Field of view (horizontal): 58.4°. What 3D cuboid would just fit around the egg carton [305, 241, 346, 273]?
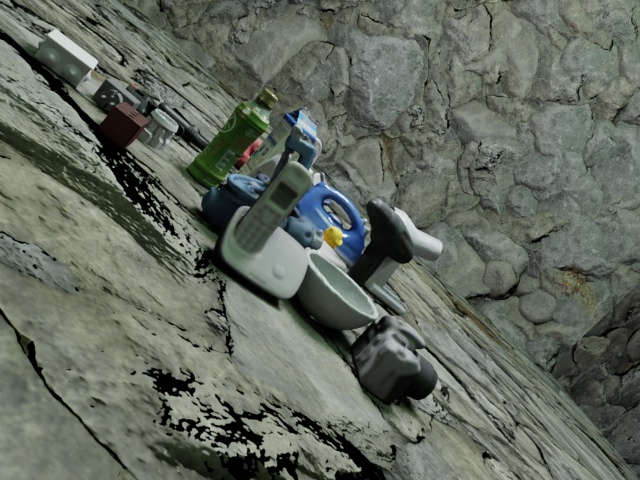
[{"bbox_3d":[-0.016,0.037,1.117,0.151,0.069,0.107,29,17,-53],"label":"egg carton"}]

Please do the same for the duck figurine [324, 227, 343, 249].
[{"bbox_3d":[0.012,0.005,1.314,0.077,0.086,0.105,49,12,33],"label":"duck figurine"}]

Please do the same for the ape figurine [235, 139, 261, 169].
[{"bbox_3d":[-0.188,-0.228,1.510,0.076,0.092,0.078,44,10,9],"label":"ape figurine"}]

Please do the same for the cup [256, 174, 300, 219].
[{"bbox_3d":[-0.103,-0.058,1.116,0.117,0.095,0.092,44,10,12],"label":"cup"}]

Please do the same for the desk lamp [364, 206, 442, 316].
[{"bbox_3d":[0.198,0.047,1.475,0.204,0.213,0.118,39,10,-18],"label":"desk lamp"}]

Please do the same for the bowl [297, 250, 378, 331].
[{"bbox_3d":[0.014,0.098,0.967,0.168,0.074,0.167,41,10,-8],"label":"bowl"}]

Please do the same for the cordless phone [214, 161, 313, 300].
[{"bbox_3d":[-0.055,-0.014,0.857,0.148,0.185,0.094,37,11,-27],"label":"cordless phone"}]

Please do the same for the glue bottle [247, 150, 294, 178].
[{"bbox_3d":[-0.106,-0.146,1.246,0.078,0.173,0.037,48,11,30],"label":"glue bottle"}]

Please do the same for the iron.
[{"bbox_3d":[0.045,-0.049,1.503,0.258,0.141,0.119,42,10,-1],"label":"iron"}]

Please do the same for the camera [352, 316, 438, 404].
[{"bbox_3d":[0.134,0.199,0.923,0.137,0.100,0.143,40,10,-13],"label":"camera"}]

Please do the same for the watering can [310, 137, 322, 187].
[{"bbox_3d":[-0.062,-0.198,1.572,0.172,0.194,0.101,44,10,11],"label":"watering can"}]

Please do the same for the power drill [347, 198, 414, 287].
[{"bbox_3d":[0.107,0.028,1.226,0.075,0.208,0.231,49,12,36],"label":"power drill"}]

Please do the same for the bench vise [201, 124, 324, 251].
[{"bbox_3d":[-0.065,-0.077,0.982,0.208,0.219,0.121,34,13,-38],"label":"bench vise"}]

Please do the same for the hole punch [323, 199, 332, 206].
[{"bbox_3d":[-0.027,-0.112,1.638,0.101,0.091,0.108,40,10,-12],"label":"hole punch"}]
